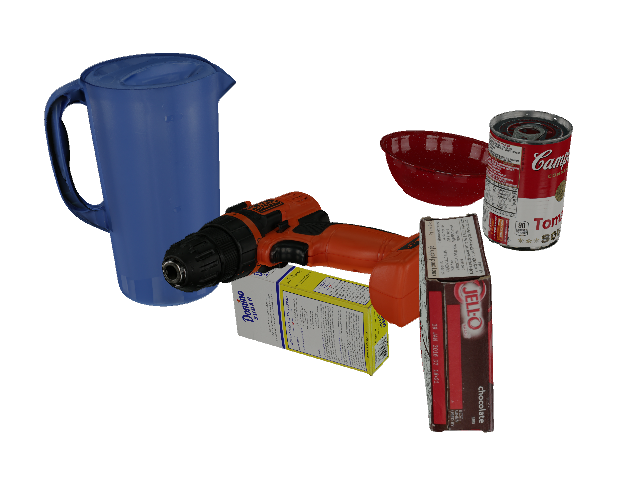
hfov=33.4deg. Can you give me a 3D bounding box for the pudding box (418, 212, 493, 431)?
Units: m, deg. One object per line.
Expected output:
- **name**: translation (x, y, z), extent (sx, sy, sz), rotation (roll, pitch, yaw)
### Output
- **pudding box**: translation (0.076, 0.043, 0.605), extent (0.039, 0.090, 0.113), rotation (-2, 19, 3)

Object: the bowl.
- **bowl**: translation (0.147, -0.083, 1.285), extent (0.162, 0.055, 0.162), rotation (7, 23, -3)

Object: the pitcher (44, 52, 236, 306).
- **pitcher**: translation (-0.172, -0.060, 1.075), extent (0.149, 0.243, 0.144), rotation (11, 27, 26)

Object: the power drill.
- **power drill**: translation (-0.003, 0.013, 0.819), extent (0.188, 0.057, 0.184), rotation (14, 24, 29)

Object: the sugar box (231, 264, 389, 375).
- **sugar box**: translation (-0.012, 0.079, 1.169), extent (0.176, 0.093, 0.048), rotation (16, 36, 29)

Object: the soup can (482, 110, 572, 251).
- **soup can**: translation (0.173, -0.050, 0.902), extent (0.068, 0.102, 0.068), rotation (0, 27, 0)
